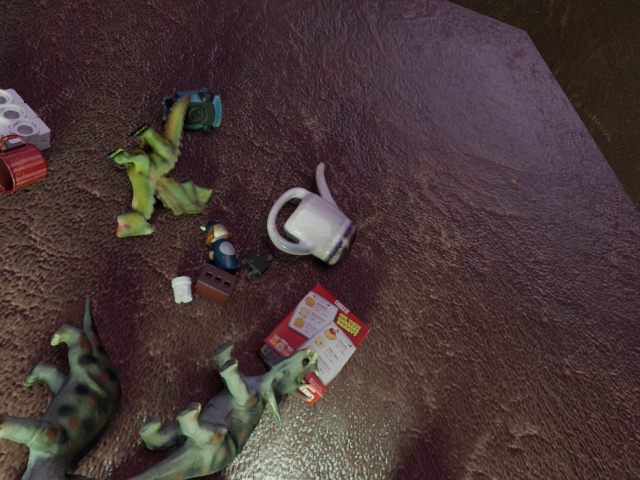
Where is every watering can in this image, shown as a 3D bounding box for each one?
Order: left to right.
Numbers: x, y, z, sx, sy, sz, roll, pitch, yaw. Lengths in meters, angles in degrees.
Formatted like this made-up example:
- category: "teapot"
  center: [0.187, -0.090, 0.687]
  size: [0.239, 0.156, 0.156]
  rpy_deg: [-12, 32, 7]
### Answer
- category: "watering can"
  center: [0.004, -0.068, 1.347]
  size: [0.224, 0.102, 0.355]
  rpy_deg: [36, 46, 0]

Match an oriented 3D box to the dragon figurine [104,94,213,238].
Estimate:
- category: "dragon figurine"
  center: [-0.357, -0.166, 1.231]
  size: [0.240, 0.121, 0.419]
  rpy_deg: [51, 48, -21]
